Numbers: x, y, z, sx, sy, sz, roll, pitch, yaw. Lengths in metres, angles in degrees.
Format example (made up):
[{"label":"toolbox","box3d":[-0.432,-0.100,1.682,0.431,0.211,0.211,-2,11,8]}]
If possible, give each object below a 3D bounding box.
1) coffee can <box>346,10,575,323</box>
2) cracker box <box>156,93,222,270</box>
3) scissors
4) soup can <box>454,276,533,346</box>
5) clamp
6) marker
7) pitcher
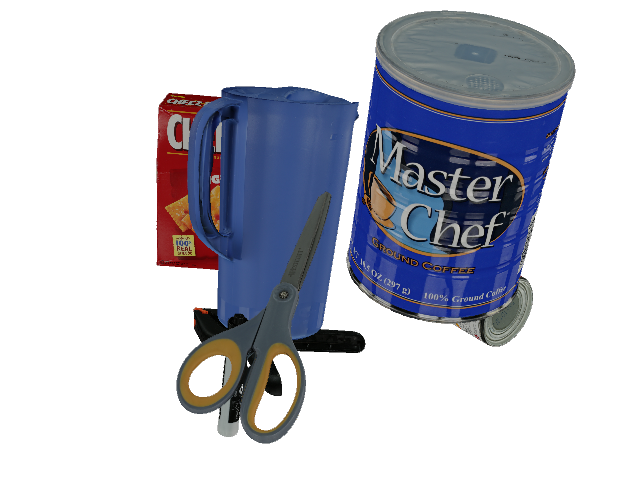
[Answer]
[{"label":"coffee can","box3d":[0.073,-0.040,0.586,0.102,0.140,0.103,5,35,-3]},{"label":"cracker box","box3d":[-0.121,-0.069,1.347,0.164,0.214,0.072,5,21,2]},{"label":"scissors","box3d":[-0.045,0.047,0.744,0.096,0.201,0.016,-1,-36,7]},{"label":"soup can","box3d":[0.130,0.043,0.955,0.068,0.068,0.102,0,22,-44]},{"label":"clamp","box3d":[-0.075,0.121,1.244,0.210,0.036,0.164,13,21,29]},{"label":"marker","box3d":[-0.076,0.118,0.932,0.020,0.121,0.020,6,26,-3]},{"label":"pitcher","box3d":[-0.049,-0.029,1.049,0.149,0.243,0.145,7,12,4]}]
